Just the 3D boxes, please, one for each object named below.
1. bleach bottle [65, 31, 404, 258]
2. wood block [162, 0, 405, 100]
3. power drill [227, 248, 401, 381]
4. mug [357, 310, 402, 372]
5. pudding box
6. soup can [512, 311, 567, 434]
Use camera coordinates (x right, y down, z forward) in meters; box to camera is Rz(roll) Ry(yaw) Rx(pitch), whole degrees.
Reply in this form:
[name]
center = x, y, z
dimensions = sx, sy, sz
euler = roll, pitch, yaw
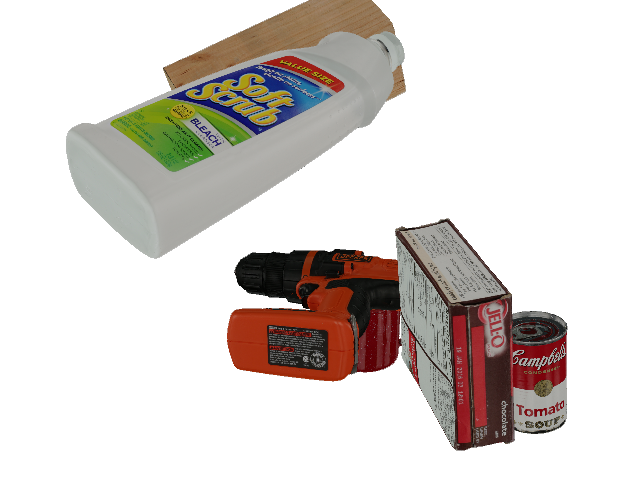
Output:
[bleach bottle]
center = -0.044, -0.087, 0.742
dimensions = 0.250, 0.068, 0.103
euler = -34, 58, -29
[wood block]
center = -0.033, -0.155, 1.031
dimensions = 0.206, 0.091, 0.090
euler = -26, 48, -8
[power drill]
center = -0.013, 0.055, 0.928
dimensions = 0.185, 0.057, 0.187
euler = 2, 19, 18
[mug]
center = 0.060, 0.095, 1.208
dimensions = 0.117, 0.081, 0.093
euler = -4, 23, -8
[pudding box]
center = 0.074, 0.050, 0.600
dimensions = 0.039, 0.090, 0.113
euler = -9, 23, -10
[soup can]
center = 0.208, 0.130, 1.051
dimensions = 0.068, 0.102, 0.068
euler = -5, 21, 2
